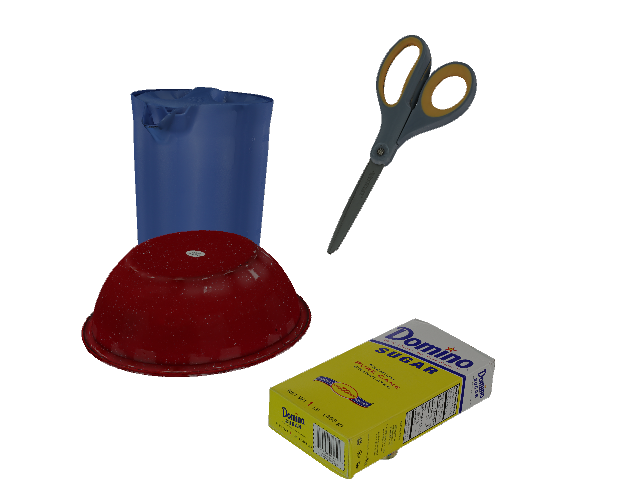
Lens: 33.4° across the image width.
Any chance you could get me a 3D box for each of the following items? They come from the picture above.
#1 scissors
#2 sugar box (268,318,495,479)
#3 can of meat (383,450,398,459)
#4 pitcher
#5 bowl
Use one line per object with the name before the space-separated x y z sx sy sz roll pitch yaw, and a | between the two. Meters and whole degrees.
scissors | 0.072 -0.078 0.904 0.096 0.202 0.016 10 -11 21
sugar box | 0.053 0.124 0.876 0.175 0.048 0.093 -24 37 -38
can of meat | 0.076 0.187 1.213 0.057 0.084 0.102 15 24 15
pitcher | -0.111 -0.026 1.032 0.149 0.243 0.145 -2 15 -19
bowl | -0.087 0.034 0.745 0.162 0.055 0.162 -2 21 0
